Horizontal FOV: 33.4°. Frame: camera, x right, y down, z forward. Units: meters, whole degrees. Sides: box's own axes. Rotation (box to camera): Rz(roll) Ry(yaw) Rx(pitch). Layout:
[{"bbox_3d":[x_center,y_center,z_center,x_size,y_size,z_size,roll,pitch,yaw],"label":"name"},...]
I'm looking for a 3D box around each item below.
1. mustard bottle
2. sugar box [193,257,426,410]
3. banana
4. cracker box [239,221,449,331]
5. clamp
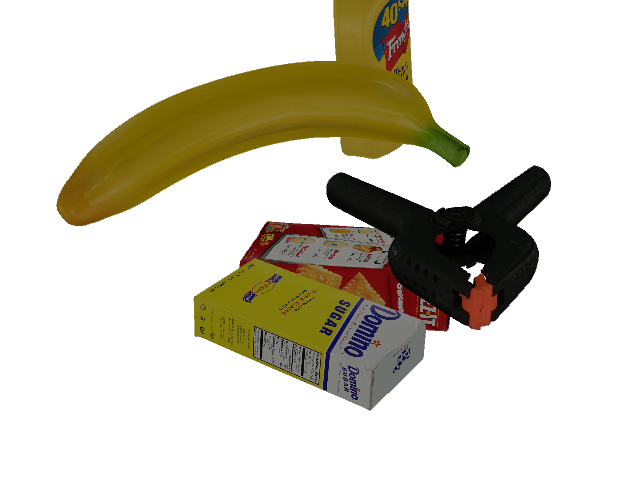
[{"bbox_3d":[0.045,-0.174,0.912,0.058,0.192,0.096,11,33,26],"label":"mustard bottle"},{"bbox_3d":[-0.010,0.073,0.889,0.176,0.048,0.093,16,30,28],"label":"sugar box"},{"bbox_3d":[-0.030,-0.053,0.509,0.197,0.037,0.070,-11,46,-13],"label":"banana"},{"bbox_3d":[0.032,0.037,1.135,0.214,0.072,0.164,4,15,6],"label":"cracker box"},{"bbox_3d":[0.080,-0.004,0.711,0.164,0.036,0.210,0,25,6],"label":"clamp"}]
